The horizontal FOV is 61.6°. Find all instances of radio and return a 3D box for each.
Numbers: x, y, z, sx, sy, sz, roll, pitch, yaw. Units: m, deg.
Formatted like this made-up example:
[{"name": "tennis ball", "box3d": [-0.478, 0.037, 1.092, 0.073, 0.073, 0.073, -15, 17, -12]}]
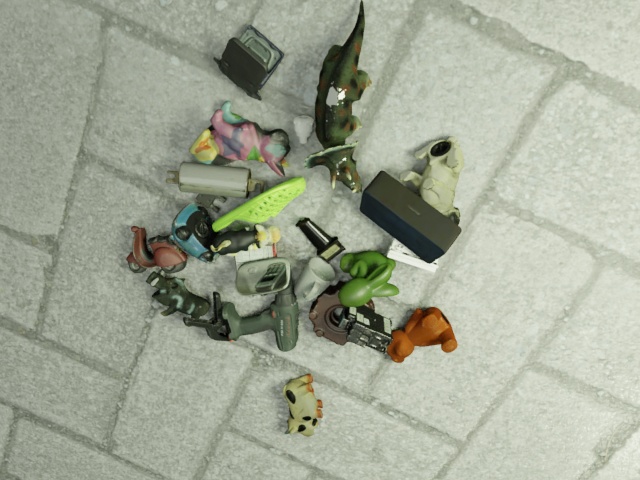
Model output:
[{"name": "radio", "box3d": [0.202, -0.048, 1.244, 0.230, 0.131, 0.073, 39, 74, 9]}]

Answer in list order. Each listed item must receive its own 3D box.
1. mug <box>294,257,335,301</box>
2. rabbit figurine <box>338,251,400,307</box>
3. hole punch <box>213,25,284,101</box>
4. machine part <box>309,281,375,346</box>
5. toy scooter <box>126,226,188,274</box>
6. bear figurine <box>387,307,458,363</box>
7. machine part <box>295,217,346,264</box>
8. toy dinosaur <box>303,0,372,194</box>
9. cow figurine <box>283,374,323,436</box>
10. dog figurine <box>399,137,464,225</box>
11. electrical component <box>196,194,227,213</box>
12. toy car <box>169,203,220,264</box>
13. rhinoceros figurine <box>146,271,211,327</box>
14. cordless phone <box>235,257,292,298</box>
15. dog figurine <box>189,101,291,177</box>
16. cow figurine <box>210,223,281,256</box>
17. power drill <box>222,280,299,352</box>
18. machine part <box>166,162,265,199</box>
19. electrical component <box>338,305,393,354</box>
[{"name": "mug", "box3d": [-0.021, 0.117, 1.399, 0.081, 0.110, 0.107, 26, 127, -17]}, {"name": "rabbit figurine", "box3d": [0.116, 0.110, 1.315, 0.159, 0.170, 0.121, -8, 114, 32]}, {"name": "hole punch", "box3d": [-0.157, -0.406, 1.221, 0.142, 0.092, 0.116, 38, 144, -9]}, {"name": "machine part", "box3d": [0.058, 0.199, 1.442, 0.179, 0.056, 0.179, 3, 113, 7]}, {"name": "toy scooter", "box3d": [-0.451, 0.023, 1.453, 0.184, 0.075, 0.135, -2, 111, 17]}, {"name": "bear figurine", "box3d": [0.243, 0.257, 1.395, 0.196, 0.132, 0.120, -34, 98, 15]}, {"name": "machine part", "box3d": [-0.003, -0.004, 1.378, 0.139, 0.039, 0.084, 42, 122, -10]}, {"name": "toy dinosaur", "box3d": [0.041, -0.299, 1.161, 0.131, 0.192, 0.404, 5, 115, 6]}, {"name": "cow figurine", "box3d": [-0.057, 0.495, 1.572, 0.127, 0.085, 0.194, -13, 112, 9]}, {"name": "dog figurine", "box3d": [0.295, -0.124, 1.257, 0.172, 0.121, 0.190, -43, 130, 0]}, {"name": "electrical component", "box3d": [-0.291, -0.116, 1.392, 0.094, 0.021, 0.063, 38, 114, -7]}, {"name": "toy car", "box3d": [-0.330, -0.011, 1.409, 0.103, 0.109, 0.161, -14, 123, 40]}, {"name": "rhinoceros figurine", "box3d": [-0.400, 0.158, 1.500, 0.190, 0.073, 0.112, 32, 116, -4]}, {"name": "cordless phone", "box3d": [-0.151, 0.106, 1.325, 0.147, 0.184, 0.088, -9, 99, 11]}, {"name": "dog figurine", "box3d": [-0.178, -0.214, 1.286, 0.219, 0.108, 0.191, 37, 113, -9]}, {"name": "cow figurine", "box3d": [-0.187, -0.004, 1.348, 0.167, 0.098, 0.068, -14, 88, 14]}, {"name": "power drill", "box3d": [-0.158, 0.198, 1.475, 0.207, 0.086, 0.231, -9, 109, 6]}, {"name": "machine part", "box3d": [-0.259, -0.148, 1.331, 0.243, 0.079, 0.079, 5, 114, 0]}, {"name": "electrical component", "box3d": [0.113, 0.216, 1.349, 0.134, 0.115, 0.058, 24, 109, -3]}]
